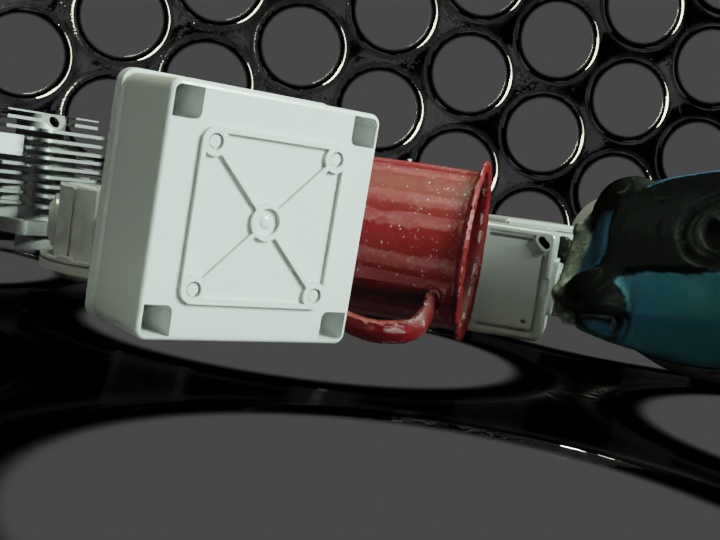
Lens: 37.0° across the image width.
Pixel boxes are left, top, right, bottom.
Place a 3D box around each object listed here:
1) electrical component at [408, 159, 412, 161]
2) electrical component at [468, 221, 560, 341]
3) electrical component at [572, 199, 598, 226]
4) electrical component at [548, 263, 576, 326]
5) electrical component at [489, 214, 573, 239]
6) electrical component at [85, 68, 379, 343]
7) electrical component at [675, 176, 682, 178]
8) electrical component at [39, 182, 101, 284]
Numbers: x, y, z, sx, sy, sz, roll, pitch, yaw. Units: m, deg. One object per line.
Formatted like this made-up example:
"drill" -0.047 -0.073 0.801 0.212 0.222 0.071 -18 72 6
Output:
"electrical component" 0.032 -0.046 0.907 0.062 0.096 0.061 6 5 -18
"electrical component" 0.078 0.003 0.625 0.096 0.061 0.061 9 5 12
"electrical component" 0.215 -0.013 0.855 0.099 0.099 0.064 5 -1 -28
"electrical component" 0.130 0.013 0.703 0.055 0.045 0.045 10 5 12
"electrical component" 0.119 -0.009 0.828 0.096 0.061 0.061 5 6 -29
"electrical component" -0.055 -0.025 0.473 0.109 0.108 0.056 4 9 -39
"electrical component" 0.243 -0.001 0.696 0.109 0.056 0.108 9 -33 11
"electrical component" -0.135 -0.019 0.597 0.080 0.051 0.080 8 5 -1
